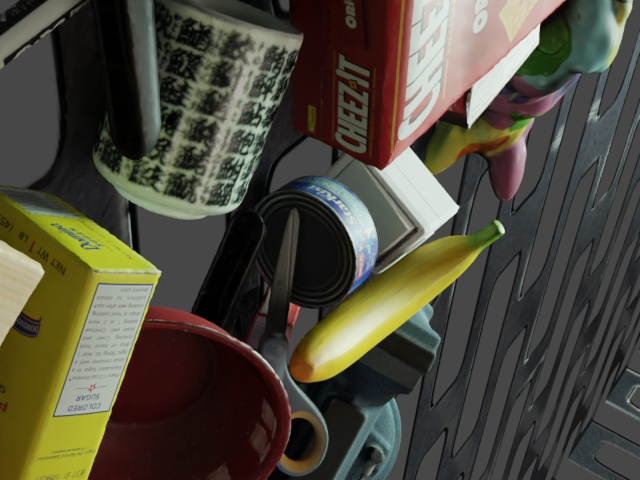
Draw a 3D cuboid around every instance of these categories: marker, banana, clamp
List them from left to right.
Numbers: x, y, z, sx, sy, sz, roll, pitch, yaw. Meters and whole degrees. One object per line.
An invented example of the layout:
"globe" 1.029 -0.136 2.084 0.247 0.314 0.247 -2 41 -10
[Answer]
"marker" -0.125 -0.089 0.446 0.121 0.020 0.020 -48 153 -31
"clamp" -0.086 -0.140 0.427 0.164 0.036 0.210 35 79 -55
"clamp" -0.076 0.060 0.691 0.120 0.039 0.171 -41 156 -31
"banana" 0.042 0.042 0.717 0.197 0.037 0.070 -35 167 -32

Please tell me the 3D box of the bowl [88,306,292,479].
"bowl" -0.099 0.091 0.591 0.055 0.162 0.162 -106 -158 -53

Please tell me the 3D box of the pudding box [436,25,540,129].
"pudding box" 0.080 -0.125 0.687 0.113 0.090 0.039 -51 148 -36

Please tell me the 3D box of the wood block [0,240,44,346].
"wood block" -0.189 0.000 0.320 0.091 0.090 0.206 -60 156 -7

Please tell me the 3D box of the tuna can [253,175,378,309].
"tuna can" -0.005 0.001 0.713 0.033 0.086 0.086 -35 145 -49

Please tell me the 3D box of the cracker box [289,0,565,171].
"cracker box" 0.074 -0.163 0.577 0.213 0.072 0.164 -44 150 -33

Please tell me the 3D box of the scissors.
"scissors" -0.017 0.083 0.719 0.096 0.016 0.202 19 104 -22

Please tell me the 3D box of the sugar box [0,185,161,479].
"sugar box" -0.141 0.072 0.490 0.048 0.093 0.176 7 109 -51

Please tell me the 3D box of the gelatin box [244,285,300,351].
"gelatin box" -0.042 0.082 0.767 0.073 0.030 0.089 -71 -179 -72
